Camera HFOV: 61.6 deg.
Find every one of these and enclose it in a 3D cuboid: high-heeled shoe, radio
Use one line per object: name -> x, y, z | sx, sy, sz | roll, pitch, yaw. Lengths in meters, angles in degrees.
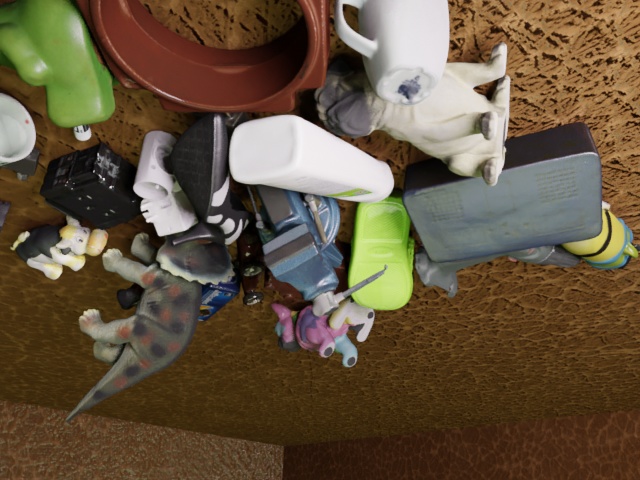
high-heeled shoe -> -0.113, -0.072, 0.681 | 0.145, 0.086, 0.248 | -28, 160, -41
radio -> 0.232, -0.052, 0.687 | 0.230, 0.073, 0.131 | -11, 126, 24

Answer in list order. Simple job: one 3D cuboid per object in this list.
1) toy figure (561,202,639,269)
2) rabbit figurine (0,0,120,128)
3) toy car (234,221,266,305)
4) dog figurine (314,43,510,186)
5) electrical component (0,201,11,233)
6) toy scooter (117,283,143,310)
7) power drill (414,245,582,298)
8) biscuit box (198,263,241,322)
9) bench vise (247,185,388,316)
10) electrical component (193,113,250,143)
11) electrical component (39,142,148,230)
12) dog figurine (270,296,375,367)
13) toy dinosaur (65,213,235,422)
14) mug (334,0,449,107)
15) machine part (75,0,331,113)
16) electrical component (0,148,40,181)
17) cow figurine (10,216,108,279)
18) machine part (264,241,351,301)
toy figure -> 0.413, -0.002, 0.796 | 0.082, 0.089, 0.180 | -28, 138, 33
rabbit figurine -> -0.278, -0.179, 0.474 | 0.170, 0.121, 0.159 | -2, 145, 1
toy car -> -0.117, 0.042, 0.907 | 0.053, 0.089, 0.202 | -15, 155, -12
dog figurine -> 0.104, -0.130, 0.591 | 0.191, 0.121, 0.172 | 5, 152, 25
electrical component -> -0.543, -0.029, 0.849 | 0.074, 0.048, 0.119 | 23, 144, -33
toy scooter -> -0.294, 0.090, 1.009 | 0.135, 0.075, 0.184 | -23, 177, -9
power drill -> 0.275, 0.027, 0.871 | 0.232, 0.086, 0.207 | 24, 149, -32
biscuit box -> -0.219, 0.103, 1.060 | 0.063, 0.059, 0.202 | 16, 148, -25
bench vise -> -0.010, 0.004, 0.739 | 0.129, 0.224, 0.240 | -39, 160, 6
electrical component -> -0.099, -0.137, 0.629 | 0.078, 0.045, 0.102 | 20, 159, 30
electrical component -> -0.313, -0.068, 0.751 | 0.134, 0.058, 0.114 | -14, 146, 26
dog figurine -> -0.008, 0.160, 1.123 | 0.108, 0.191, 0.219 | 25, 178, -41
toy dinosaur -> -0.257, 0.116, 0.847 | 0.192, 0.404, 0.131 | 17, -178, 13
mug -> 0.065, -0.177, 0.472 | 0.109, 0.107, 0.081 | 13, 148, -24
machine part -> -0.092, -0.201, 0.461 | 0.201, 0.087, 0.201 | 1, 150, 2
electrical component -> -0.409, -0.111, 0.712 | 0.063, 0.021, 0.094 | 17, 149, -26
cow figurine -> -0.429, 0.003, 0.885 | 0.167, 0.068, 0.098 | -19, 139, 31
machine part -> -0.016, 0.057, 0.967 | 0.179, 0.056, 0.179 | 0, 151, 0
